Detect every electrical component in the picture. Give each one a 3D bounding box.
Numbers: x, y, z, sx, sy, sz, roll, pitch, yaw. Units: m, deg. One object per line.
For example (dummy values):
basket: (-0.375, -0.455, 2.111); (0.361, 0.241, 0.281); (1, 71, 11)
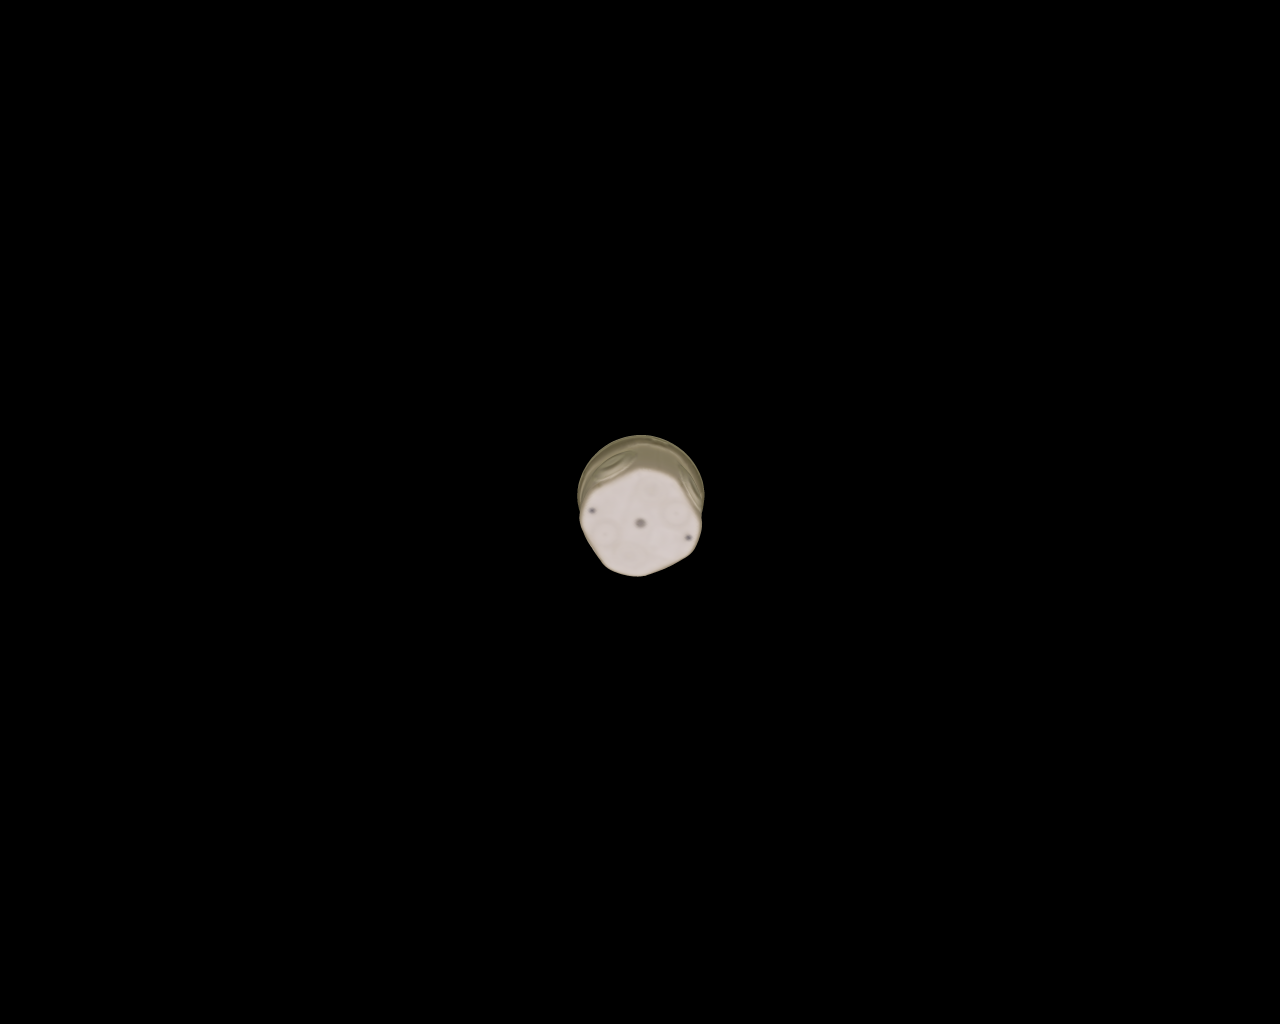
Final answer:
electrical component: (0.001, -0.003, 0.650); (0.080, 0.080, 0.051); (0, 23, 0)
